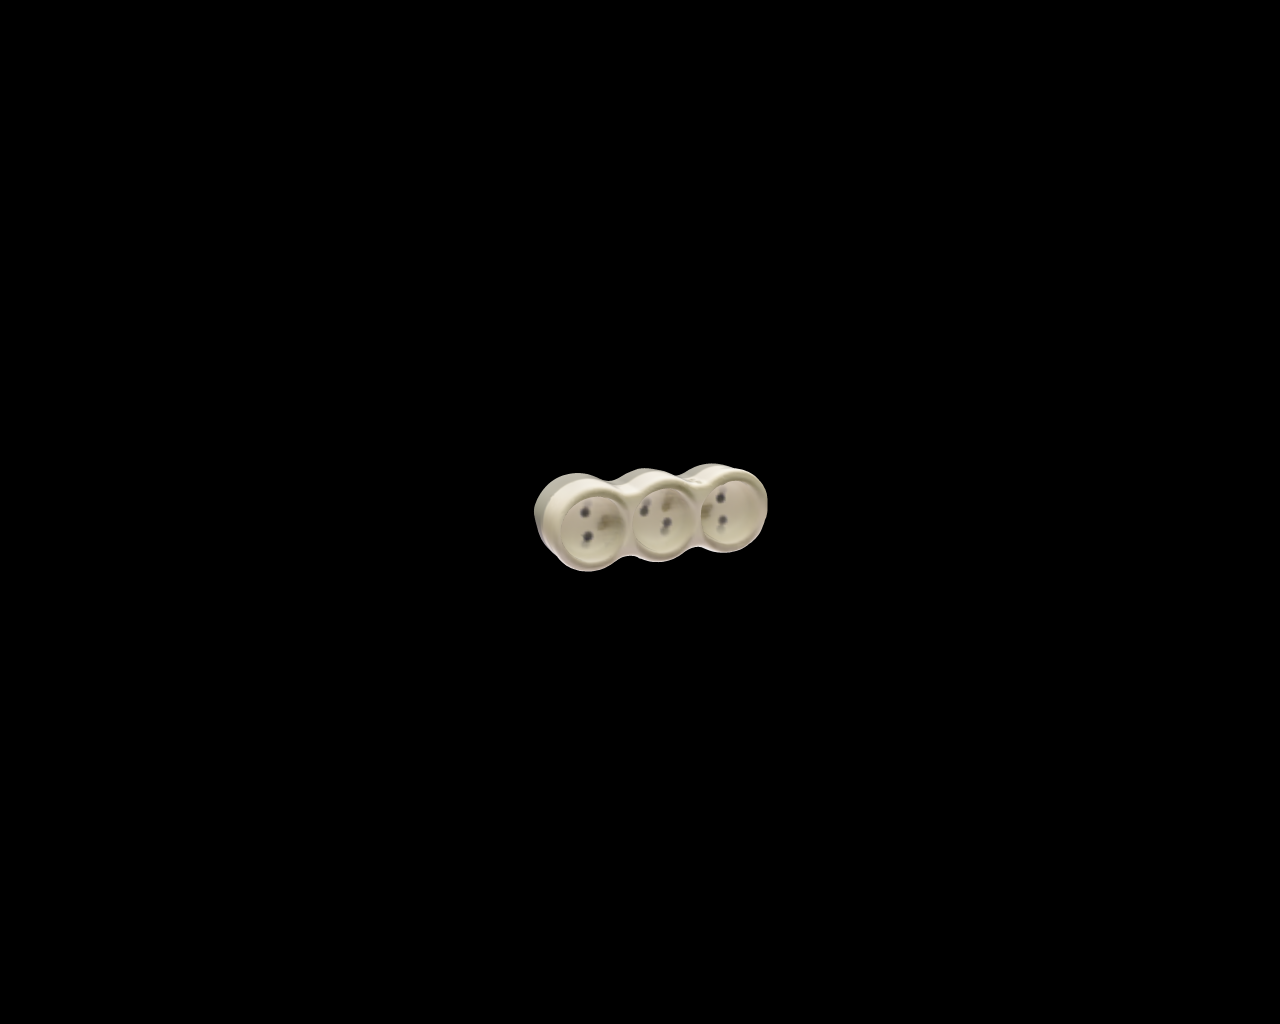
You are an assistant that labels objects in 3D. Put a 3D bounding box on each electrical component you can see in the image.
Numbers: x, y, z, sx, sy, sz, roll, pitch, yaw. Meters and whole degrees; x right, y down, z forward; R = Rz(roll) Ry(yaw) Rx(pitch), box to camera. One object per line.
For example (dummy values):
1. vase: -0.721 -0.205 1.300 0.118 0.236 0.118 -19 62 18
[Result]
1. electrical component: 0.001 -0.003 0.650 0.138 0.052 0.074 -6 16 -22
